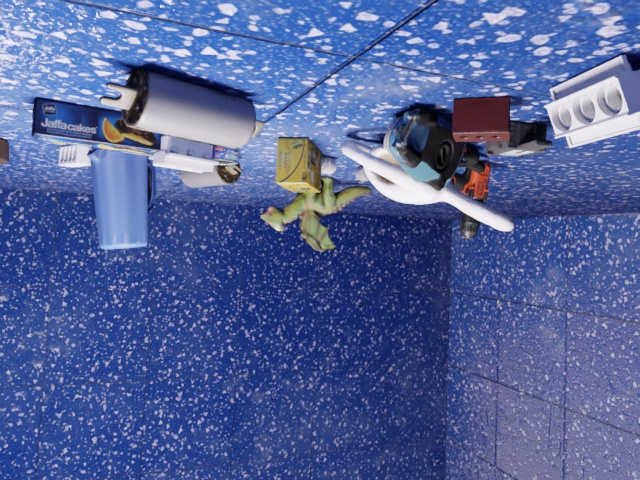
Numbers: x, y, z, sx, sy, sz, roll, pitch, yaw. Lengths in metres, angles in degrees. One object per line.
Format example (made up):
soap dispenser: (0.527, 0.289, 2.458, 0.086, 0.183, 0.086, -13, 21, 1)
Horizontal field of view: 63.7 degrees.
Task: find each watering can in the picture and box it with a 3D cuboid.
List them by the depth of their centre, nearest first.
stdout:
watering can: (0.203, -0.106, 0.970, 0.350, 0.103, 0.225, 30, -163, 19)

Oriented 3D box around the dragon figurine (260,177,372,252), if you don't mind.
dragon figurine: (0.005, -0.083, 1.647, 0.410, 0.244, 0.121, 6, 171, -30)
